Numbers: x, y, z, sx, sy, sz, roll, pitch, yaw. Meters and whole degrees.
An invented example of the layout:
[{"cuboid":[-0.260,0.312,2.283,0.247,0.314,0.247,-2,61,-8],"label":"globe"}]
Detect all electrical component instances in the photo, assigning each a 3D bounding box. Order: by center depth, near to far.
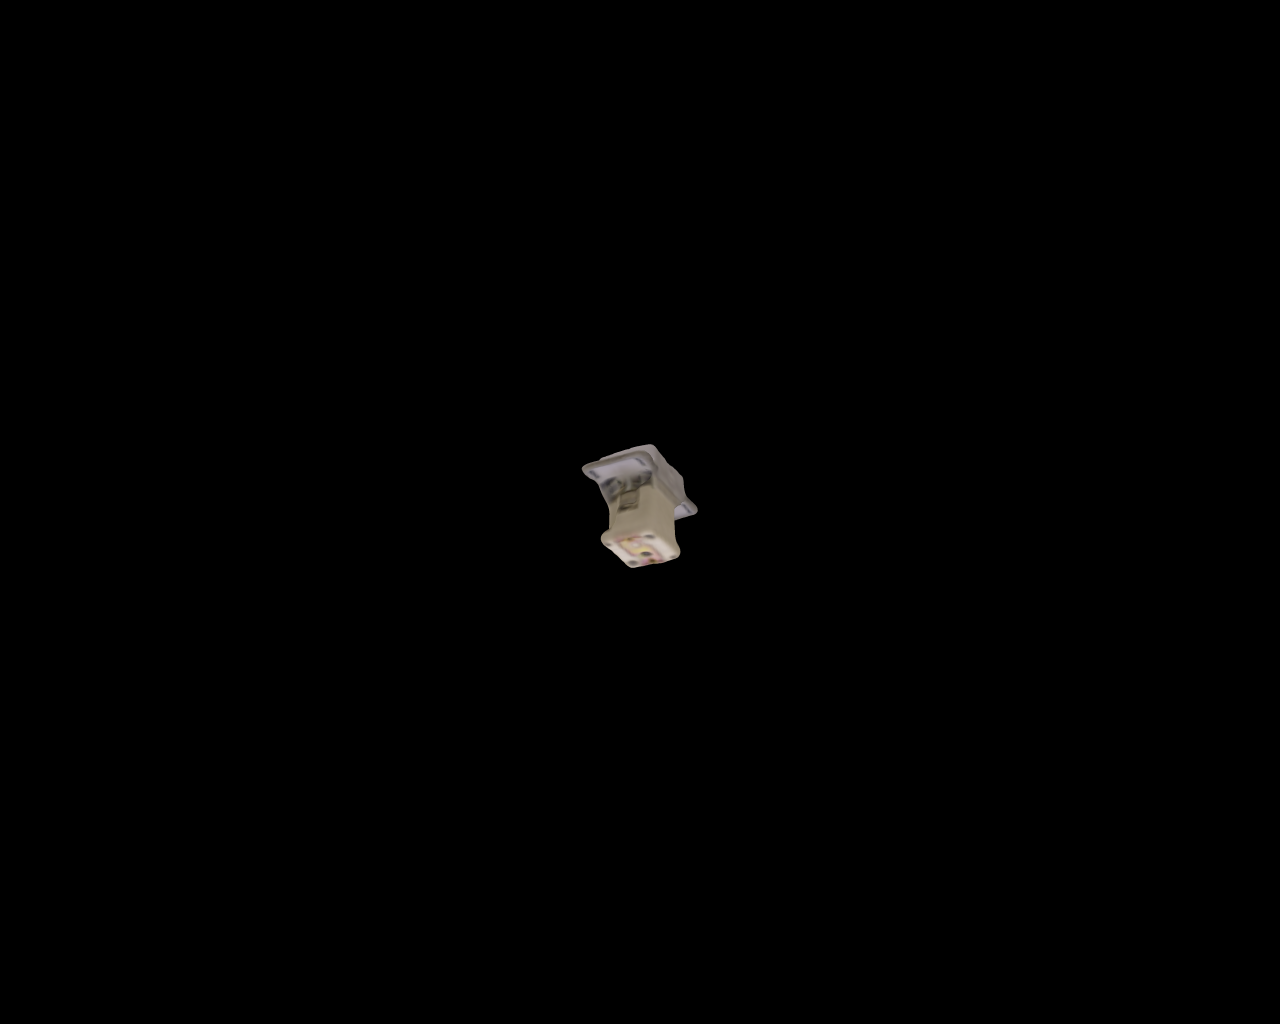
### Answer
[{"cuboid":[0.001,-0.003,0.650,0.042,0.064,0.081,-14,-32,24],"label":"electrical component"}]
